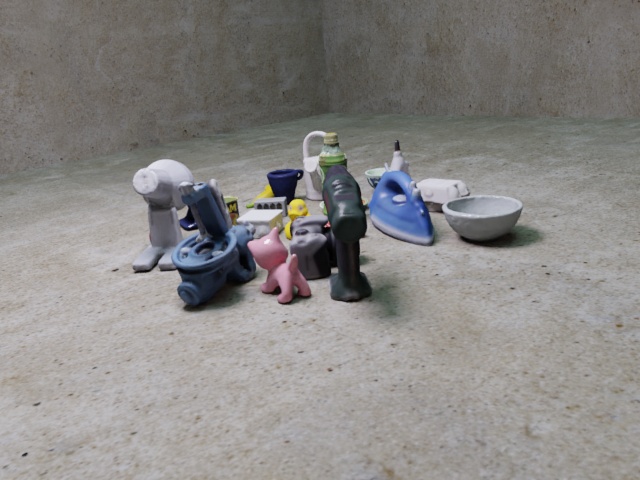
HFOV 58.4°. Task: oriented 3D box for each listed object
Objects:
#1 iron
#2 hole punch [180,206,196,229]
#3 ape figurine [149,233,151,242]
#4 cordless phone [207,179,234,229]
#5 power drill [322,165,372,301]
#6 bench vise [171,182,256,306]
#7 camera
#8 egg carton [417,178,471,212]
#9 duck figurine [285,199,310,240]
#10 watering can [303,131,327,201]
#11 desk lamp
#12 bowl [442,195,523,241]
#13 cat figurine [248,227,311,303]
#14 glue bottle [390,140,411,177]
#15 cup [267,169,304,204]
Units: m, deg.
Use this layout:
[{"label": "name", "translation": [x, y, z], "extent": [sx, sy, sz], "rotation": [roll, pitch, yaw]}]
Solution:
[{"label": "iron", "translation": [0.194, -0.089, 1.304], "extent": [0.119, 0.141, 0.257], "rotation": [-10, 19, -13]}, {"label": "hole punch", "translation": [-0.327, -0.086, 1.524], "extent": [0.101, 0.091, 0.108], "rotation": [-14, 20, -25]}, {"label": "ape figurine", "translation": [-0.377, -0.033, 1.376], "extent": [0.076, 0.092, 0.077], "rotation": [-18, 22, -33]}, {"label": "cordless phone", "translation": [-0.203, -0.046, 1.215], "extent": [0.094, 0.185, 0.147], "rotation": [-8, 18, -7]}, {"label": "power drill", "translation": [0.043, -0.012, 1.002], "extent": [0.075, 0.208, 0.229], "rotation": [-6, 18, -3]}, {"label": "bench vise", "translation": [-0.202, -0.013, 1.057], "extent": [0.121, 0.220, 0.207], "rotation": [-1, 18, 12]}, {"label": "camera", "translation": [0.010, 0.004, 1.137], "extent": [0.137, 0.101, 0.143], "rotation": [-5, 18, 1]}, {"label": "egg carton", "translation": [0.301, -0.114, 1.465], "extent": [0.149, 0.069, 0.107], "rotation": [9, 23, 38]}, {"label": "duck figurine", "translation": [-0.048, -0.055, 1.359], "extent": [0.077, 0.086, 0.105], "rotation": [1, 19, 19]}, {"label": "watering can", "translation": [0.001, -0.218, 1.670], "extent": [0.101, 0.194, 0.172], "rotation": [-7, 18, -4]}, {"label": "desk lamp", "translation": [-0.348, -0.065, 1.267], "extent": [0.118, 0.214, 0.203], "rotation": [-4, 18, 3]}, {"label": "bowl", "translation": [0.346, -0.041, 1.222], "extent": [0.167, 0.075, 0.167], "rotation": [-5, 18, 2]}, {"label": "cat figurine", "translation": [-0.076, 0.038, 1.029], "extent": [0.067, 0.118, 0.127], "rotation": [-18, 22, -33]}, {"label": "glue bottle", "translation": [0.210, -0.180, 1.527], "extent": [0.078, 0.173, 0.037], "rotation": [-19, 22, -35]}, {"label": "cup", "translation": [-0.094, -0.155, 1.664], "extent": [0.118, 0.095, 0.091], "rotation": [-18, 22, -34]}]
